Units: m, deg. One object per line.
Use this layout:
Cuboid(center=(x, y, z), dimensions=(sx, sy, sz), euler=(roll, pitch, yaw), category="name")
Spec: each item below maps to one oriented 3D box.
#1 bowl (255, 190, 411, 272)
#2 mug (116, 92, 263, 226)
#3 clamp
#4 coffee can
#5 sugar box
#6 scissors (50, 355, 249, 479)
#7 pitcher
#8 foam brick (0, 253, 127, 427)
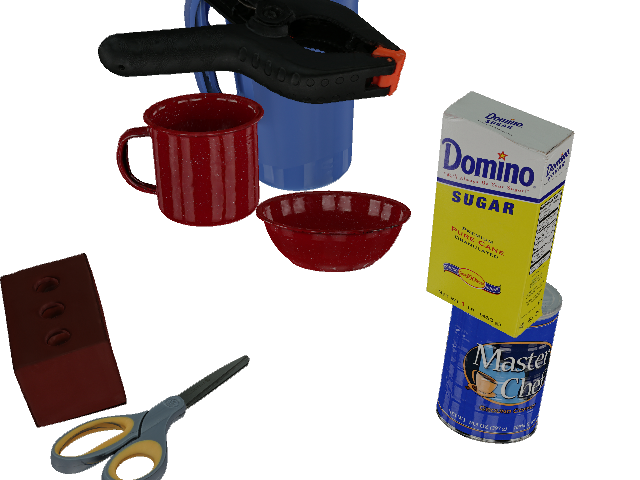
Cuboid(center=(0.013, -0.007, 1.112), dimensions=(0.162, 0.055, 0.162), euler=(0, 17, 0), category="bowl")
Cuboid(center=(-0.102, -0.062, 0.839), dimensions=(0.117, 0.081, 0.093), euler=(-1, 27, -2), category="mug")
Cuboid(center=(-0.040, -0.115, 0.620), dimensions=(0.171, 0.120, 0.039), euler=(22, -34, 11), category="clamp")
Cuboid(center=(0.173, 0.112, 1.045), dimensions=(0.103, 0.140, 0.103), euler=(5, 23, -2), category="coffee can")
Cuboid(center=(0.134, -0.018, 0.827), dimensions=(0.093, 0.176, 0.048), euler=(27, 47, 32), category="sugar box")
Cuboid(center=(-0.113, 0.146, 0.845), dimensions=(0.201, 0.016, 0.096), euler=(-18, 35, -35), category="scissors")
Cuboid(center=(-0.035, -0.169, 1.029), dimensions=(0.149, 0.243, 0.145), euler=(6, 37, 11), category="pitcher")
Cuboid(center=(-0.146, 0.056, 0.604), dimensions=(0.053, 0.051, 0.078), euler=(-16, 43, -12), category="foam brick")
